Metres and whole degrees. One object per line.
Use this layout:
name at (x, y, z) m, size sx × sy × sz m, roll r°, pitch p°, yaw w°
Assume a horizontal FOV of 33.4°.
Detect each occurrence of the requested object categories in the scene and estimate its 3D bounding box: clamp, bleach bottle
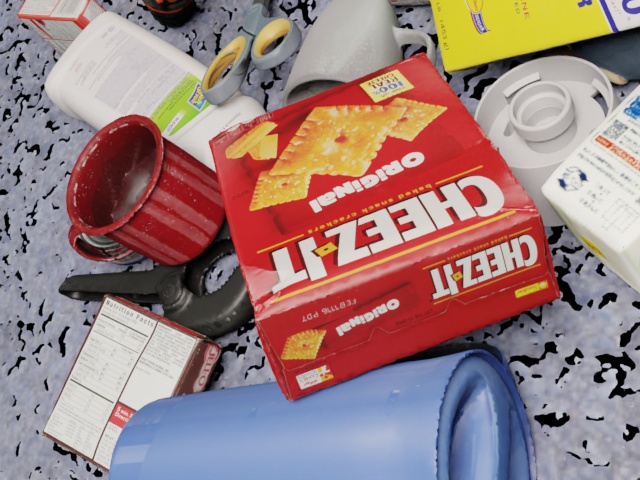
clamp at (-0.103, 0.055, 0.795) m, size 0.210 × 0.036 × 0.164 m, roll -30°, pitch 56°, yaw 18°
bleach bottle at (-0.121, -0.099, 0.874) m, size 0.251 × 0.068 × 0.102 m, roll 36°, pitch 88°, yaw 37°

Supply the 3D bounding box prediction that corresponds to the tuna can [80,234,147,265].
tuna can at (-0.158, -0.023, 0.872) m, size 0.086 × 0.033 × 0.086 m, roll -15°, pitch 59°, yaw 25°

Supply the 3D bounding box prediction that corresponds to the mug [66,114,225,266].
mug at (-0.130, -0.024, 0.774) m, size 0.117 × 0.081 × 0.093 m, roll -41°, pitch 49°, yaw 15°

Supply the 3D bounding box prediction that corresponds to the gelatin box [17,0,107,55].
gelatin box at (-0.222, -0.195, 0.980) m, size 0.089 × 0.073 × 0.030 m, roll 12°, pitch 71°, yaw 37°

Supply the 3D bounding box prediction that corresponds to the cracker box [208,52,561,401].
cracker box at (0.027, -0.020, 0.653) m, size 0.164 × 0.072 × 0.214 m, roll -21°, pitch 34°, yaw 0°

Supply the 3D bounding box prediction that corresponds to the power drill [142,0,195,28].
power drill at (-0.072, -0.255, 0.888) m, size 0.187 × 0.184 × 0.057 m, roll -36°, pitch 89°, yaw -6°

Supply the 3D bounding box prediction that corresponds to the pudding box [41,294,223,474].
pudding box at (-0.132, 0.105, 0.748) m, size 0.090 × 0.039 × 0.113 m, roll 22°, pitch 83°, yaw 29°

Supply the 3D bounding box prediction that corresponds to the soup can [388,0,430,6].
soup can at (0.092, -0.209, 0.794) m, size 0.102 × 0.068 × 0.068 m, roll 6°, pitch 69°, yaw 35°

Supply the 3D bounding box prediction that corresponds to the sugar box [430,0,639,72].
sugar box at (0.146, -0.166, 0.664) m, size 0.177 × 0.048 × 0.093 m, roll -6°, pitch 100°, yaw 51°

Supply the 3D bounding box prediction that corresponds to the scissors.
scissors at (-0.038, -0.180, 0.847) m, size 0.096 × 0.016 × 0.201 m, roll -14°, pitch 38°, yaw 36°

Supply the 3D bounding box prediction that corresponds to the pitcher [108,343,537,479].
pitcher at (0.000, 0.135, 0.640) m, size 0.243 × 0.149 × 0.145 m, roll -9°, pitch 76°, yaw 32°
